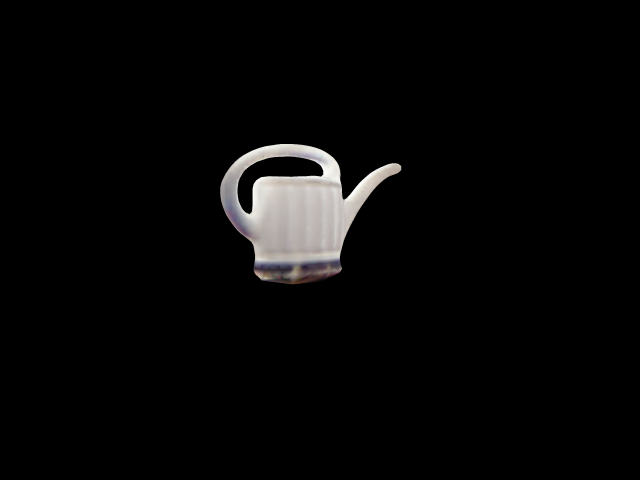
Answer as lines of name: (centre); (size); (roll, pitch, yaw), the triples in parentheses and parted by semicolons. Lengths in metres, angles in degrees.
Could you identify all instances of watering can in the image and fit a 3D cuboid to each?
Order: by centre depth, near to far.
watering can: (0.003, -0.043, 0.850); (0.348, 0.224, 0.104); (-1, 1, -32)
